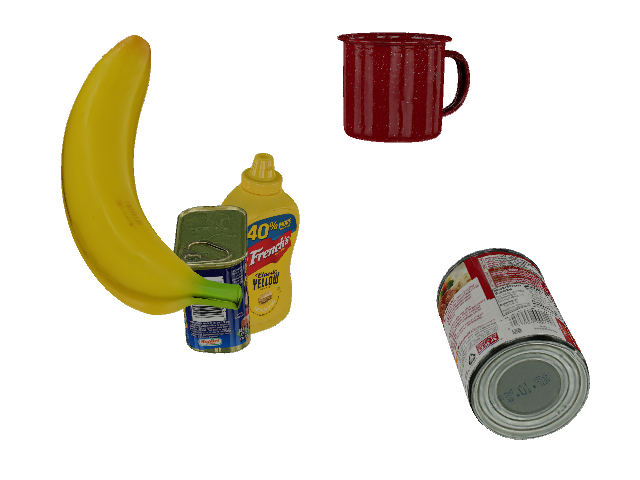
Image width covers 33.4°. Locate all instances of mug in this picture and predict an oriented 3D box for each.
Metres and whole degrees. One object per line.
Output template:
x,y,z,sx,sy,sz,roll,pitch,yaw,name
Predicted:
0.071,-0.127,0.879,0.117,0.081,0.093,-7,17,-25,mug

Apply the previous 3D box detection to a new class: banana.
-0.100,-0.031,0.555,0.069,0.198,0.037,-12,-35,-17,banana

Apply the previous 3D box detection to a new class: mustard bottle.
-0.066,0.001,1.091,0.096,0.192,0.058,-14,34,-36,mustard bottle

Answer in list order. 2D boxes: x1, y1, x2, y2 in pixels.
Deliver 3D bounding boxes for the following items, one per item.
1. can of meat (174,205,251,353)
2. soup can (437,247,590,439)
-0.085,0.031,0.860,0.057,0.084,0.102,-3,27,-3,can of meat
0.109,0.057,0.614,0.068,0.068,0.102,0,27,-4,soup can
